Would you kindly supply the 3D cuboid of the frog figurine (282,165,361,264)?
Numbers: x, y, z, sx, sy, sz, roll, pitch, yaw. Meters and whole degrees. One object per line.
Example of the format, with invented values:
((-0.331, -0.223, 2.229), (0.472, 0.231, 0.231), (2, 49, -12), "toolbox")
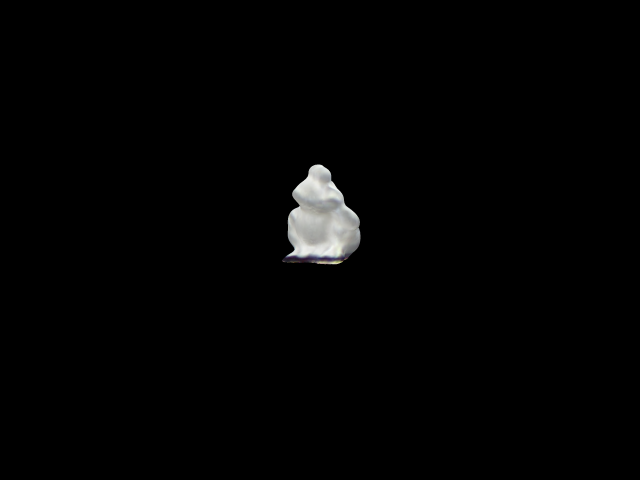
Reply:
((0.003, -0.043, 0.850), (0.123, 0.159, 0.137), (-1, 1, -37), "frog figurine")
